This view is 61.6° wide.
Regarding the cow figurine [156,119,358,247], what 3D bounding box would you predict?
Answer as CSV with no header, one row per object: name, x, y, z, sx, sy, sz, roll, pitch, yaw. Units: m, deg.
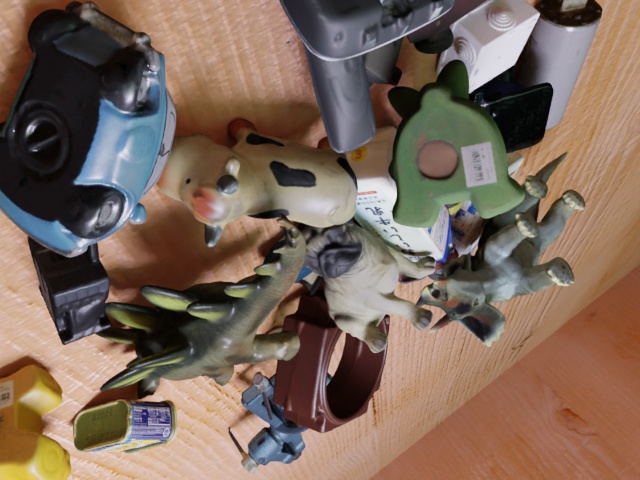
cow figurine,-0.053,-0.050,0.487,0.195,0.127,0.085,6,125,-30

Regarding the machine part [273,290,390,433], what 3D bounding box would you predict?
machine part,0.026,0.181,0.835,0.201,0.087,0.201,3,96,-55

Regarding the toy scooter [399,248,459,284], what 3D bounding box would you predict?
toy scooter,0.130,0.013,0.817,0.184,0.075,0.135,-9,130,-11

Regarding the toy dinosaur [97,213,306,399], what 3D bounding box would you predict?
toy dinosaur,-0.118,0.093,0.565,0.198,0.105,0.471,-3,152,-43

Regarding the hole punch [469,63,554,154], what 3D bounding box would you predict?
hole punch,0.226,-0.173,0.705,0.116,0.092,0.142,-19,149,-1

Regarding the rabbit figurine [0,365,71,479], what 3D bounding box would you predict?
rabbit figurine,-0.332,0.238,0.565,0.162,0.122,0.173,-26,148,-16

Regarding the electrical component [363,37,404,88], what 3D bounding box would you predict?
electrical component,0.043,-0.183,0.516,0.102,0.045,0.078,1,102,-53

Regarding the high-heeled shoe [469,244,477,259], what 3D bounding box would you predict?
high-heeled shoe,0.253,-0.028,0.958,0.145,0.086,0.248,-8,127,4

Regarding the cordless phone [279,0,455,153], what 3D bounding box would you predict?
cordless phone,0.050,-0.170,0.450,0.146,0.089,0.184,-30,133,-17

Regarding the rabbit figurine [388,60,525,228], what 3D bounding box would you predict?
rabbit figurine,0.123,-0.093,0.556,0.121,0.159,0.170,-20,-179,17

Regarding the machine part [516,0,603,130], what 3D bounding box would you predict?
machine part,0.306,-0.231,0.714,0.079,0.079,0.243,-32,150,-15

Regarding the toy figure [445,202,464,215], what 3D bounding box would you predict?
toy figure,0.151,-0.099,0.699,0.082,0.089,0.180,-28,150,-12

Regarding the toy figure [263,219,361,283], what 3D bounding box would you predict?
toy figure,0.000,-0.001,0.687,0.154,0.064,0.057,-37,110,-15

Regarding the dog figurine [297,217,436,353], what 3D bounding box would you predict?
dog figurine,0.023,0.040,0.647,0.190,0.121,0.172,30,132,-26

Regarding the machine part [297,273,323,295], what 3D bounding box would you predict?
machine part,0.031,0.048,0.758,0.139,0.039,0.084,16,119,-14

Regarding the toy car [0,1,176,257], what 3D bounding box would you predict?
toy car,-0.157,-0.076,0.384,0.161,0.109,0.103,-63,167,14

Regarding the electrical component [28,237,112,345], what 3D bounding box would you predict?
electrical component,-0.215,0.025,0.463,0.048,0.075,0.119,-20,148,-32

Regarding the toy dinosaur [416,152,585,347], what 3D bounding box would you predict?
toy dinosaur,0.285,0.012,0.813,0.405,0.131,0.192,-41,177,-45

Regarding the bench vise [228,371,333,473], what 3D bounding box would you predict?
bench vise,-0.076,0.295,0.925,0.224,0.129,0.240,-35,141,-3

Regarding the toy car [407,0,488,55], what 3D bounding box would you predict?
toy car,0.152,-0.261,0.522,0.202,0.053,0.089,-37,144,-13
